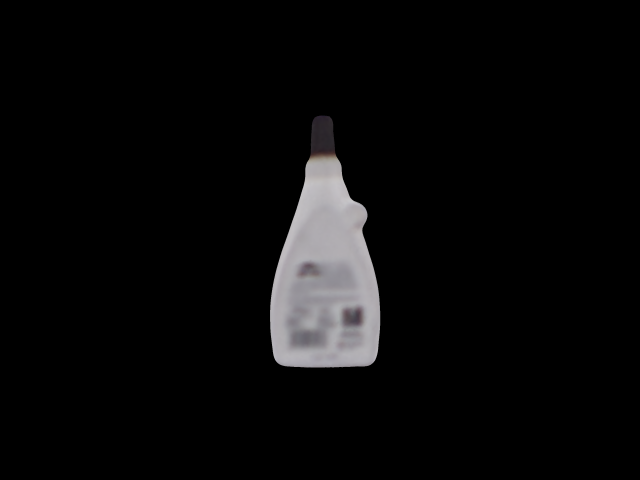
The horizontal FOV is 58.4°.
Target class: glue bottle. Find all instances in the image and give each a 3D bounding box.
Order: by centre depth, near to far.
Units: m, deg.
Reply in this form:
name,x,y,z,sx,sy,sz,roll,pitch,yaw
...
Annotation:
name,x,y,z,sx,sy,sz,roll,pitch,yaw
glue bottle,0.004,0.001,0.400,0.078,0.173,0.037,0,9,0
